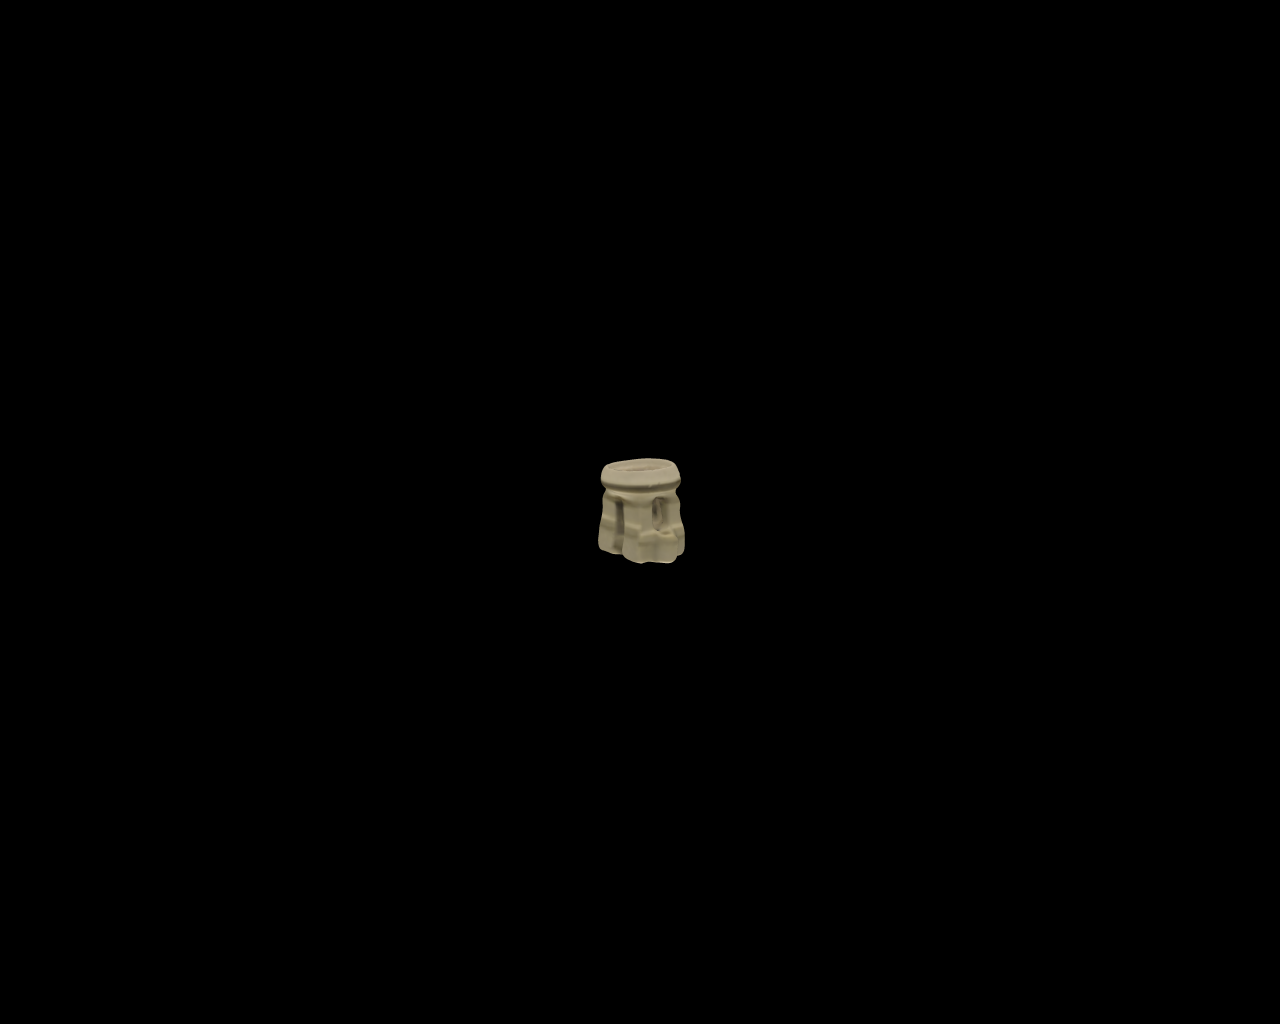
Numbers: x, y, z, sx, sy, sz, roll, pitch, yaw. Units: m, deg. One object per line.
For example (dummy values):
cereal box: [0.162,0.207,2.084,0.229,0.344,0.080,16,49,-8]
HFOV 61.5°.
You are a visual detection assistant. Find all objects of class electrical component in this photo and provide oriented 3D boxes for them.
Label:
electrical component: [0.001,-0.003,0.650,0.048,0.055,0.066,-11,17,-38]
